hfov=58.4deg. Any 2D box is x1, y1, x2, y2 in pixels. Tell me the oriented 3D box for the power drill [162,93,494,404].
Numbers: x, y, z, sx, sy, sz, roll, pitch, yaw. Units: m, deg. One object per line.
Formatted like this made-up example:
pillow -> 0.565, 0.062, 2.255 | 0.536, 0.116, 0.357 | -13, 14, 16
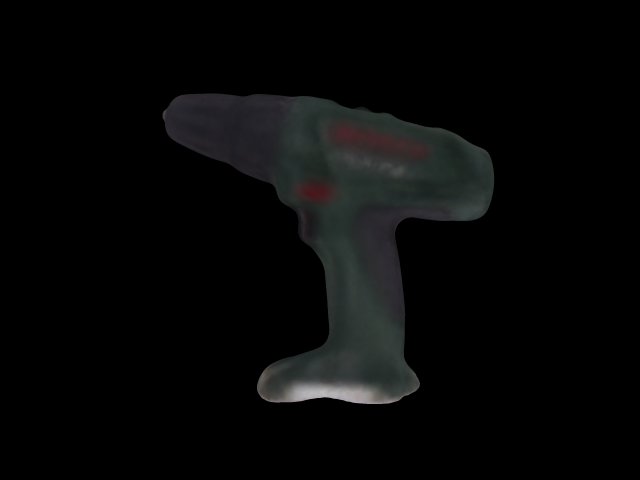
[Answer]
power drill -> 0.004, 0.001, 0.400 | 0.229, 0.208, 0.075 | 0, 0, 0
